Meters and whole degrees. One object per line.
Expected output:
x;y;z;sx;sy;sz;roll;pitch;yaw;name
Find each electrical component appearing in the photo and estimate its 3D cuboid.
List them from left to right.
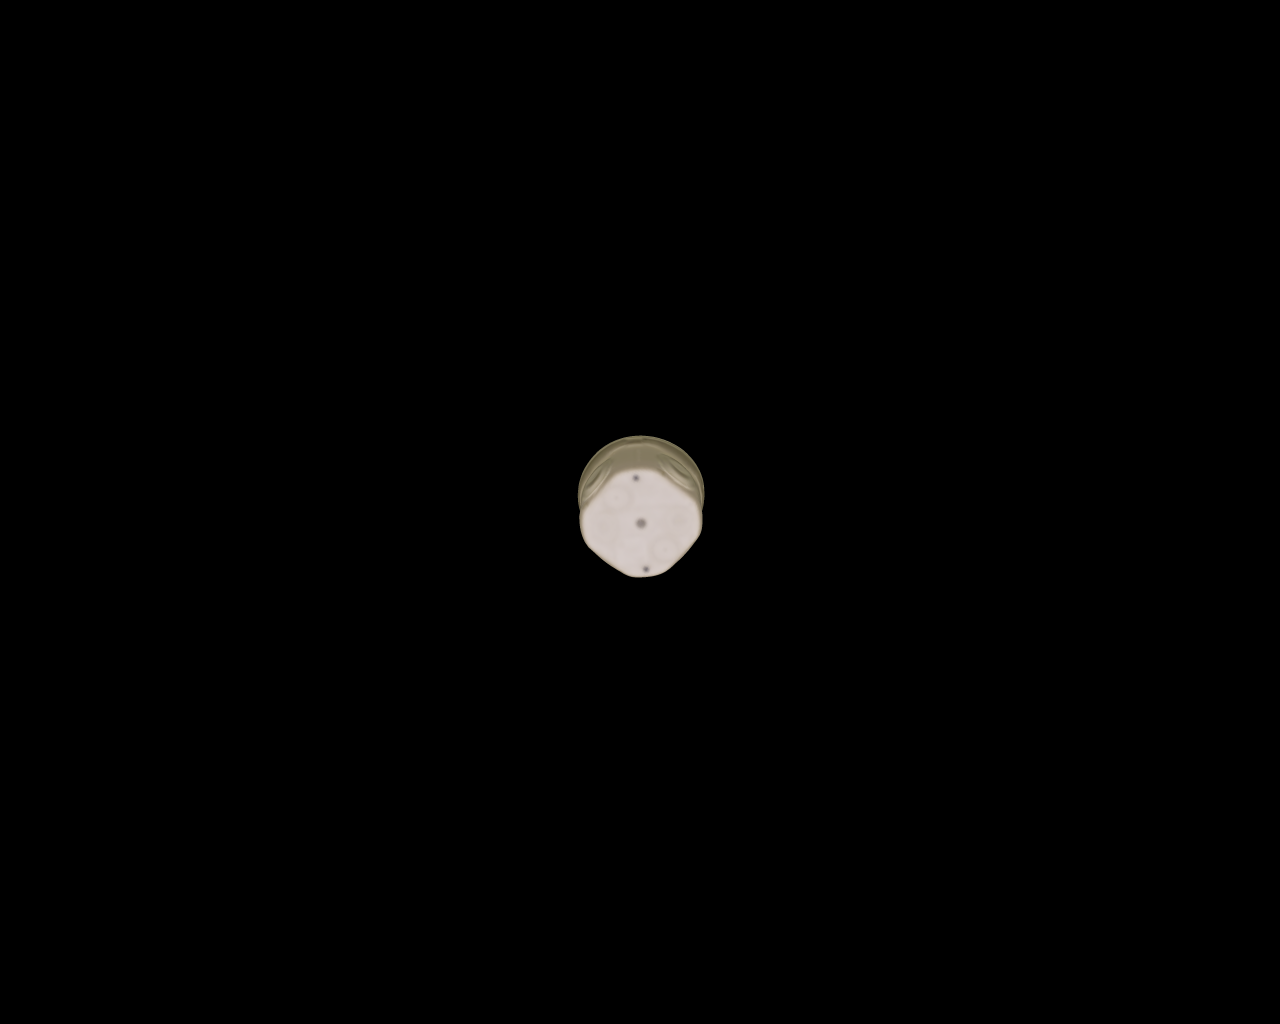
0.001;-0.003;0.650;0.080;0.080;0.051;0;24;0;electrical component
